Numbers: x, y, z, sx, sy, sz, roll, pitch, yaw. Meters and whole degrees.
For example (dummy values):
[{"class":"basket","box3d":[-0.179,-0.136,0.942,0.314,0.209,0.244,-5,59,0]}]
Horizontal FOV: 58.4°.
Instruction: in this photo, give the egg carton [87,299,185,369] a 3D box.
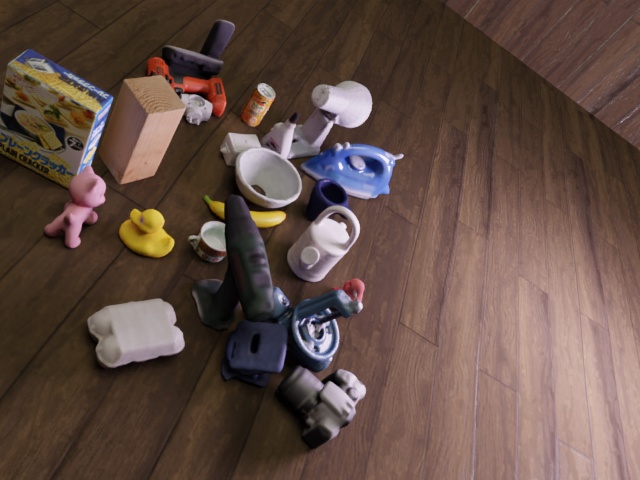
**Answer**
[{"class":"egg carton","box3d":[-0.309,0.157,0.968,0.151,0.069,0.107,-7,60,-40]}]

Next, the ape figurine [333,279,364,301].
[{"class":"ape figurine","box3d":[0.066,0.117,1.262,0.078,0.092,0.076,-20,69,-44]}]

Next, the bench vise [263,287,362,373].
[{"class":"bench vise","box3d":[-0.031,0.145,1.071,0.208,0.219,0.121,27,44,-15]}]

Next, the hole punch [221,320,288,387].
[{"class":"hole punch","box3d":[-0.120,0.204,1.053,0.101,0.091,0.108,23,45,-19]}]

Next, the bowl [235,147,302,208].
[{"class":"bowl","box3d":[-0.131,-0.133,1.339,0.168,0.074,0.167,20,46,-22]}]

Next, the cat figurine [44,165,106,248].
[{"class":"cat figurine","box3d":[-0.431,-0.068,1.032,0.067,0.117,0.128,28,44,-14]}]

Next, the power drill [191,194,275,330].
[{"class":"power drill","box3d":[-0.161,0.063,1.053,0.076,0.208,0.229,-5,59,-39]}]

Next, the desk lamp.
[{"class":"desk lamp","box3d":[0.010,-0.322,1.497,0.204,0.213,0.118,-18,67,-44]}]

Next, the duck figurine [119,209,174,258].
[{"class":"duck figurine","box3d":[-0.323,-0.020,1.095,0.105,0.086,0.077,30,43,-12]}]

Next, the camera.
[{"class":"camera","box3d":[0.002,0.286,1.067,0.137,0.100,0.143,43,42,2]}]

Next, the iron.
[{"class":"iron","box3d":[0.090,-0.205,1.513,0.259,0.141,0.118,10,50,-30]}]

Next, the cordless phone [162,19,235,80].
[{"class":"cordless phone","box3d":[-0.301,-0.487,1.427,0.148,0.184,0.094,4,53,-34]}]

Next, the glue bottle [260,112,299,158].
[{"class":"glue bottle","box3d":[-0.095,-0.247,1.388,0.078,0.173,0.037,47,42,7]}]

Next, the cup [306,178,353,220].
[{"class":"cup","box3d":[0.018,-0.079,1.389,0.118,0.094,0.092,44,42,3]}]

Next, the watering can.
[{"class":"watering can","box3d":[0.013,0.006,1.240,0.101,0.193,0.173,29,43,-13]}]
